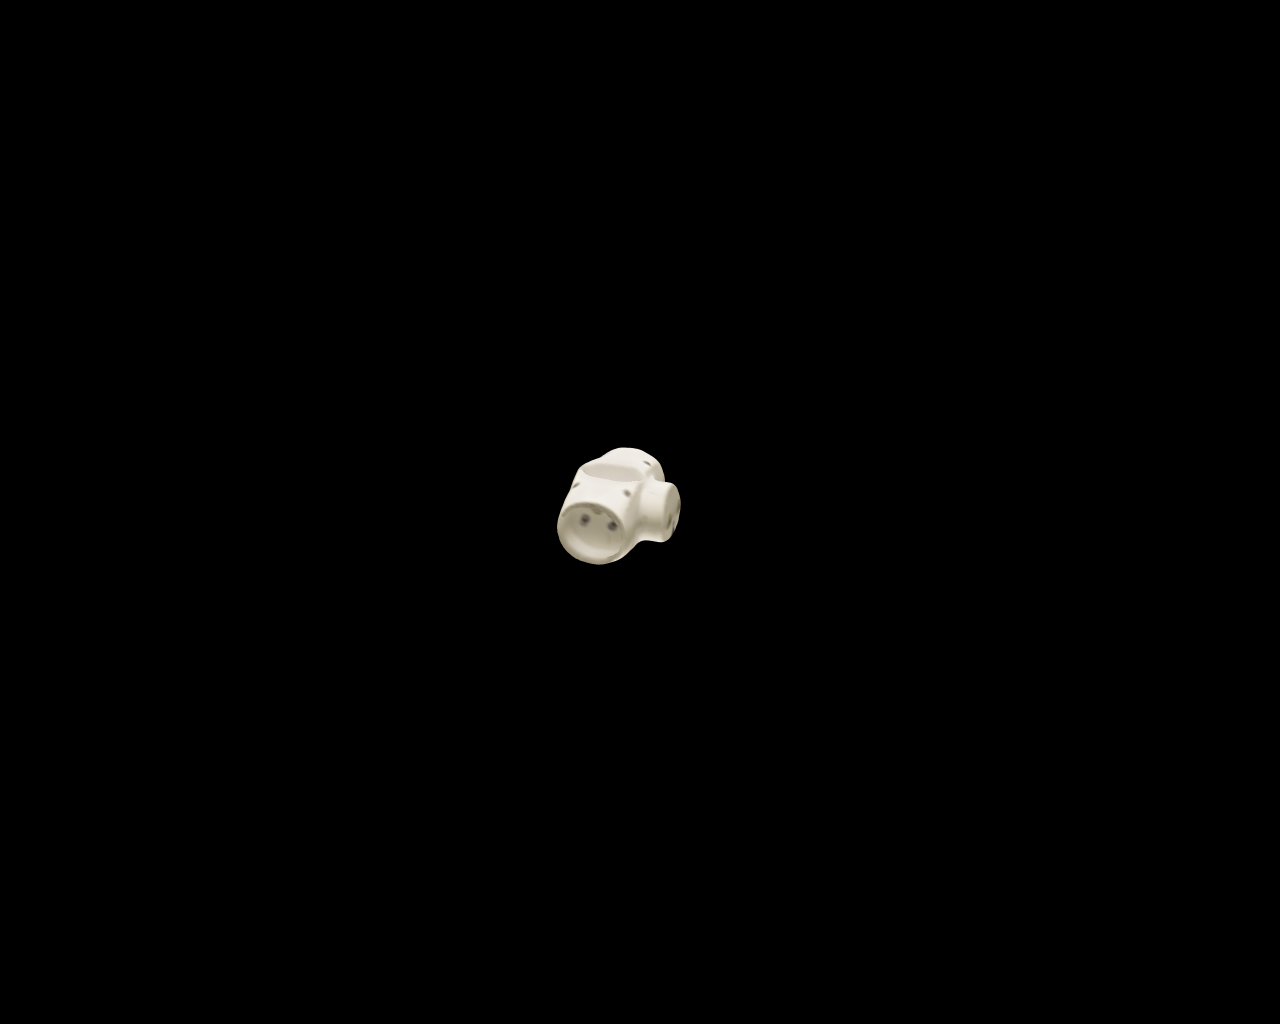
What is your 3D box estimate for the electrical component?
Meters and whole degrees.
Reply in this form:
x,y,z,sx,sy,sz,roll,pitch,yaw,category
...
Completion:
x,y,z,sx,sy,sz,roll,pitch,yaw,category
0.001,-0.003,0.650,0.079,0.043,0.077,9,30,17,electrical component
